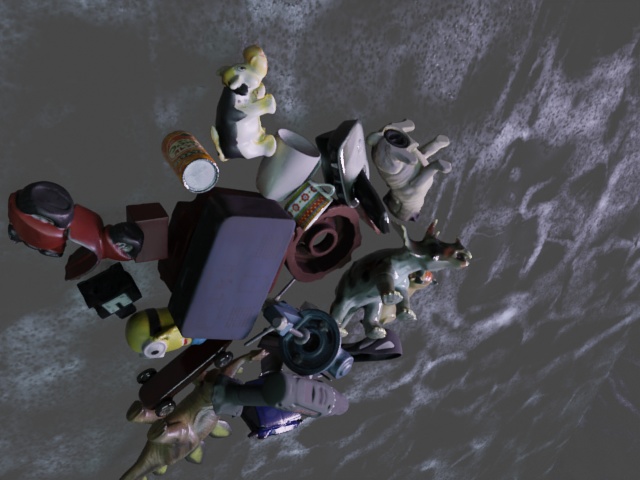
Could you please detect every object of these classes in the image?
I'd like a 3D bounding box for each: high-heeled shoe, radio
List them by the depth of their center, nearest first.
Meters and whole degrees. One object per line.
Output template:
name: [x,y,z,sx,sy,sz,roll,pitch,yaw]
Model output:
radio: [-0.140,0.046,0.830,0.131,0.073,0.229,6,116,-39]
high-heeled shoe: [0.069,0.285,1.238,0.249,0.145,0.086,-42,136,-6]

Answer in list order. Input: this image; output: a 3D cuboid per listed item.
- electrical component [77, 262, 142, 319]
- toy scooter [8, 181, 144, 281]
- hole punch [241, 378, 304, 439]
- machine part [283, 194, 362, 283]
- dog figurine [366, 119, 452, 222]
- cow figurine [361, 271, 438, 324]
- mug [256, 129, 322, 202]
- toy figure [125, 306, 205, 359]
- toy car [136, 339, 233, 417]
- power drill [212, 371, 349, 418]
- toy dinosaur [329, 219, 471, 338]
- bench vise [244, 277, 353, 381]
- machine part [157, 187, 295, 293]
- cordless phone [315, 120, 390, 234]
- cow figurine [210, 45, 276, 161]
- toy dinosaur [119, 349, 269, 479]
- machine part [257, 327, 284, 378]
electrical component: [-0.326,0.087,0.856,0.075,0.048,0.119,-30,165,-11]
toy scooter: [-0.355,0.001,0.755,0.183,0.075,0.135,29,127,-35]
hole punch: [-0.109,0.367,1.195,0.142,0.116,0.092,0,113,-37]
machine part: [-0.002,-0.003,1.032,0.179,0.056,0.179,-20,133,-23]
dog figurine: [0.144,-0.120,1.036,0.172,0.121,0.190,25,138,-4]
cow figurine: [0.174,0.102,1.191,0.085,0.127,0.194,11,117,-45]
mug: [-0.053,-0.118,0.897,0.109,0.081,0.107,1,132,-53]
toy figure: [-0.249,0.149,0.945,0.180,0.089,0.082,-20,136,-35]
toy car: [-0.249,0.239,1.005,0.202,0.089,0.053,-40,152,-7]
power drill: [-0.077,0.291,0.982,0.231,0.208,0.086,44,50,-58]
toy dinosaur: [0.108,0.091,1.115,0.131,0.192,0.405,29,138,-29]
bench vise: [-0.045,0.159,0.981,0.129,0.224,0.240,-42,152,2]
machine part: [-0.156,0.019,0.910,0.201,0.087,0.200,4,119,-40]
cordless phone: [0.067,-0.103,0.909,0.089,0.184,0.146,-20,133,-7]
cow figurine: [-0.119,-0.198,0.791,0.098,0.068,0.167,-15,129,-20]
toy dinosaur: [-0.283,0.381,1.076,0.471,0.105,0.198,-39,137,-7]
machine part: [-0.097,0.243,1.147,0.084,0.039,0.138,8,125,-11]
